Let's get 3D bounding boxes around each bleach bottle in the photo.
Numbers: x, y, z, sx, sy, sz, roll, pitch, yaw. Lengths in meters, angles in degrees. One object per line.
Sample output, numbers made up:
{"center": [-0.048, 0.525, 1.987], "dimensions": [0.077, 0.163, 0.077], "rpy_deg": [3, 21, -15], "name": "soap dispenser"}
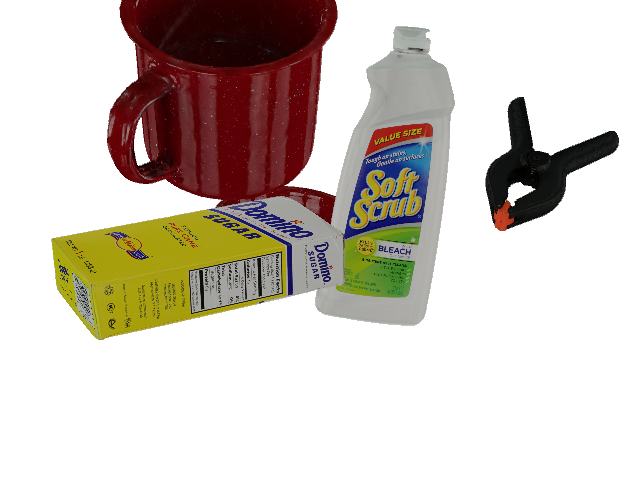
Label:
{"center": [0.057, -0.057, 0.918], "dimensions": [0.102, 0.251, 0.068], "rpy_deg": [7, 16, 8], "name": "bleach bottle"}

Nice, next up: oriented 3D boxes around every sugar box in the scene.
{"center": [-0.081, 0.013, 0.718], "dimensions": [0.176, 0.048, 0.093], "rpy_deg": [-15, 26, -25], "name": "sugar box"}

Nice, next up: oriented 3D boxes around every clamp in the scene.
{"center": [0.212, -0.081, 1.088], "dimensions": [0.120, 0.039, 0.171], "rpy_deg": [29, 55, 30], "name": "clamp"}

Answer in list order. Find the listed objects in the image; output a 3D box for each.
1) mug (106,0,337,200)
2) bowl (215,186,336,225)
{"center": [-0.049, -0.066, 0.479], "dimensions": [0.093, 0.081, 0.117], "rpy_deg": [30, 52, 22], "name": "mug"}
{"center": [-0.033, 0.001, 1.109], "dimensions": [0.162, 0.055, 0.162], "rpy_deg": [4, 29, -3], "name": "bowl"}
